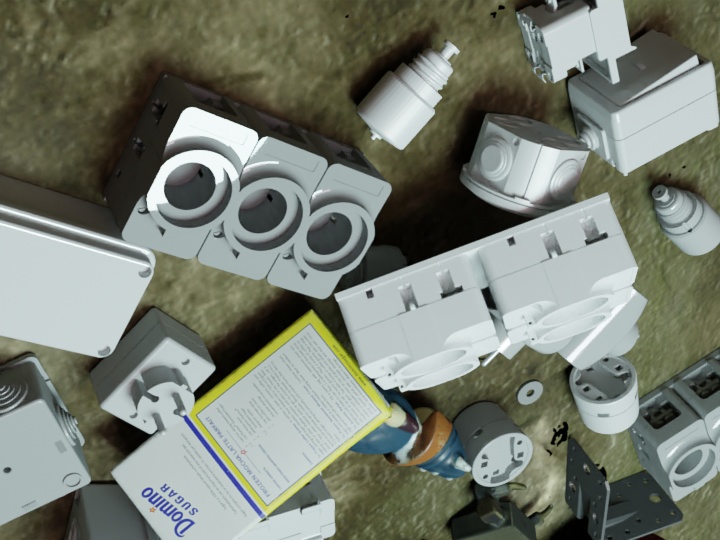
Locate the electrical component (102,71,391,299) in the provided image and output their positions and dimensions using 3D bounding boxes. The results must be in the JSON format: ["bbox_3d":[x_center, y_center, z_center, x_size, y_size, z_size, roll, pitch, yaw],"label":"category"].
[{"bbox_3d":[-0.067,-0.047,0.663,0.150,0.061,0.089,18,112,-34],"label":"electrical component"}]

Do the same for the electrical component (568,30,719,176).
[{"bbox_3d":[0.190,-0.116,0.745,0.096,0.061,0.061,-28,130,-7],"label":"electrical component"}]

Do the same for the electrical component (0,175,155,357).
[{"bbox_3d":[-0.188,-0.001,0.636,0.113,0.057,0.078,18,112,-34],"label":"electrical component"}]

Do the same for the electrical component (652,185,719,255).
[{"bbox_3d":[0.252,-0.042,0.840,0.078,0.040,0.040,33,103,-38],"label":"electrical component"}]

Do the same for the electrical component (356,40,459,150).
[{"bbox_3d":[0.033,-0.113,0.682,0.078,0.040,0.040,-48,129,9],"label":"electrical component"}]

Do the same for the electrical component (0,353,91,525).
[{"bbox_3d":[-0.232,0.115,0.698,0.100,0.048,0.099,-24,129,-10],"label":"electrical component"}]

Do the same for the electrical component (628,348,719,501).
[{"bbox_3d":[0.328,0.134,0.982,0.150,0.061,0.089,-32,130,-4],"label":"electrical component"}]

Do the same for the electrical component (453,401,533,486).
[{"bbox_3d":[0.107,0.142,0.886,0.055,0.047,0.055,-13,126,-19],"label":"electrical component"}]

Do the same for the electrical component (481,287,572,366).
[{"bbox_3d":[0.117,0.042,0.827,0.079,0.043,0.077,-46,131,7],"label":"electrical component"}]

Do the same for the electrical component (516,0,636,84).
[{"bbox_3d":[0.140,-0.158,0.705,0.064,0.042,0.081,-27,129,-4],"label":"electrical component"}]

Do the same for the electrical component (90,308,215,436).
[{"bbox_3d":[-0.132,0.077,0.704,0.065,0.076,0.047,-45,129,7],"label":"electrical component"}]

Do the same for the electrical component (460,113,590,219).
[{"bbox_3d":[0.112,-0.070,0.726,0.080,0.080,0.051,5,114,-29],"label":"electrical component"}]

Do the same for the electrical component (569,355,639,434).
[{"bbox_3d":[0.208,0.105,0.909,0.055,0.055,0.047,-29,133,-7],"label":"electrical component"}]

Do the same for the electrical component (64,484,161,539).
[{"bbox_3d":[-0.176,0.225,0.761,0.056,0.108,0.108,6,118,-27],"label":"electrical component"}]

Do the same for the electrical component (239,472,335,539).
[{"bbox_3d":[-0.084,0.184,0.809,0.121,0.063,0.078,-13,126,-19],"label":"electrical component"}]

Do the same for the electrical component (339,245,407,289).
[{"bbox_3d":[0.000,0.000,0.746,0.061,0.035,0.035,-1,122,-23],"label":"electrical component"}]

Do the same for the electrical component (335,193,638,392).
[{"bbox_3d":[0.089,0.023,0.731,0.186,0.060,0.105,-21,163,5],"label":"electrical component"}]

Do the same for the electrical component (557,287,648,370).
[{"bbox_3d":[0.199,0.045,0.870,0.079,0.043,0.077,33,103,-38],"label":"electrical component"}]
